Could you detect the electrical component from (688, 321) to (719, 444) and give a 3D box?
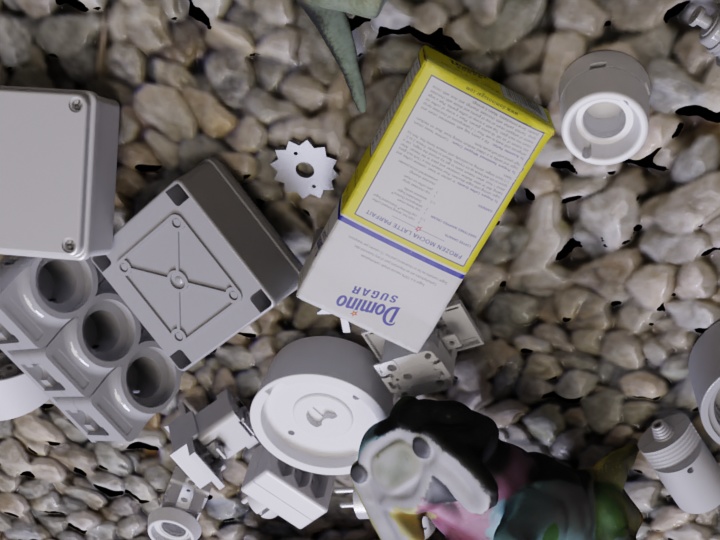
[{"bbox_3d":[0.287,0.086,0.750,0.108,0.060,0.108,6,129,7],"label":"electrical component"}]

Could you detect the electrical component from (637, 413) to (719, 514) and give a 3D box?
[{"bbox_3d":[0.243,0.143,0.816,0.043,0.043,0.081,-23,120,27],"label":"electrical component"}]

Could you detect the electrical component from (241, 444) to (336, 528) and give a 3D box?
[{"bbox_3d":[-0.071,0.187,0.917,0.066,0.047,0.077,37,126,-17],"label":"electrical component"}]

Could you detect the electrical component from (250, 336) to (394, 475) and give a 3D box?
[{"bbox_3d":[-0.025,0.099,0.828,0.108,0.060,0.108,6,129,7],"label":"electrical component"}]

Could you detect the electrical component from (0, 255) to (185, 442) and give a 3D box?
[{"bbox_3d":[-0.203,0.046,0.797,0.062,0.089,0.150,-7,129,43],"label":"electrical component"}]

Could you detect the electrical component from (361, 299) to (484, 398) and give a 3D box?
[{"bbox_3d":[0.044,0.057,0.778,0.081,0.063,0.042,-19,124,24],"label":"electrical component"}]

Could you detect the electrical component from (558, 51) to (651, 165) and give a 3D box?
[{"bbox_3d":[0.146,-0.096,0.644,0.055,0.047,0.055,6,129,7],"label":"electrical component"}]

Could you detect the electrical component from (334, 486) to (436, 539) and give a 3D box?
[{"bbox_3d":[0.018,0.189,0.902,0.079,0.043,0.077,-6,127,15],"label":"electrical component"}]

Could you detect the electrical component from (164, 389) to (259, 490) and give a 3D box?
[{"bbox_3d":[-0.119,0.133,0.869,0.064,0.081,0.042,-35,118,1],"label":"electrical component"}]

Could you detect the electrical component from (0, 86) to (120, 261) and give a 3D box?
[{"bbox_3d":[-0.221,-0.065,0.713,0.109,0.056,0.108,5,94,9],"label":"electrical component"}]

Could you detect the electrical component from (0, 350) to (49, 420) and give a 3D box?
[{"bbox_3d":[-0.280,0.066,0.834,0.099,0.099,0.064,2,134,10],"label":"electrical component"}]

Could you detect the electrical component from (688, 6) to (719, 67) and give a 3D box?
[{"bbox_3d":[0.222,-0.125,0.609,0.078,0.040,0.040,28,128,-10],"label":"electrical component"}]

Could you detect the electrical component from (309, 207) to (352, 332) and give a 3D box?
[{"bbox_3d":[0.000,0.000,0.756,0.064,0.042,0.081,-1,128,12],"label":"electrical component"}]

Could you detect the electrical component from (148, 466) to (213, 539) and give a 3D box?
[{"bbox_3d":[-0.159,0.213,0.952,0.048,0.055,0.066,22,129,-6],"label":"electrical component"}]

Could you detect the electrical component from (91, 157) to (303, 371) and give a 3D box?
[{"bbox_3d":[-0.112,-0.003,0.749,0.109,0.056,0.108,-35,95,33],"label":"electrical component"}]
